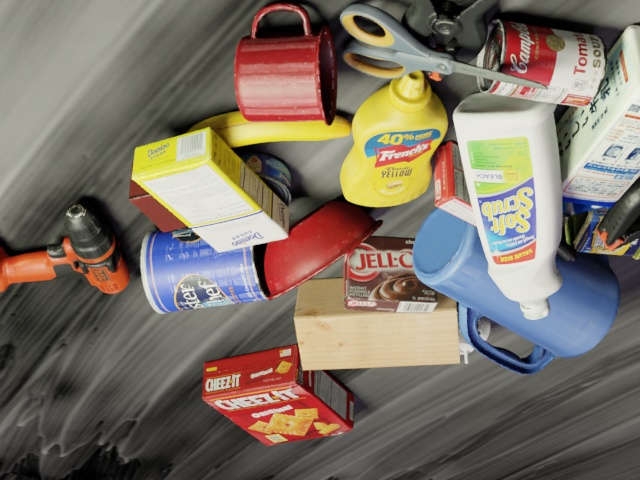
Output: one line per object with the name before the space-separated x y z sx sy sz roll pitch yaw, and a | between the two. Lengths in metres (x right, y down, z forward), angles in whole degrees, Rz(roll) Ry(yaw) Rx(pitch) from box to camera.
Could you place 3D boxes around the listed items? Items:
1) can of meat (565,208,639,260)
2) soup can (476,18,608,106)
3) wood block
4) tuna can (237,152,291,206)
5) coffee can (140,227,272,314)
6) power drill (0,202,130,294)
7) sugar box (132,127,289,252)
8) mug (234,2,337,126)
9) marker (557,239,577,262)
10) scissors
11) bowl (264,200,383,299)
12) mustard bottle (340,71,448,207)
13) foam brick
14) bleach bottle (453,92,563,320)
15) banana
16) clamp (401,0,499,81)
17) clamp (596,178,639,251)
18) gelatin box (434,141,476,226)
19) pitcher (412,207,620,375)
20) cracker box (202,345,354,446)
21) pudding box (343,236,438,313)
can of meat | 0.336 -0.023 1.228 0.084 0.057 0.102 4 149 -2
soup can | 0.204 -0.163 0.986 0.102 0.068 0.069 7 149 -11
wood block | 0.077 0.106 1.392 0.206 0.090 0.090 -4 123 7
tuna can | -0.075 -0.061 1.195 0.086 0.033 0.086 1 149 0
coffee can | -0.132 0.030 1.284 0.140 0.103 0.102 -8 148 13
power drill | -0.339 0.015 1.306 0.187 0.057 0.184 -2 149 5
sugar box | -0.112 -0.049 1.136 0.093 0.048 0.176 -12 151 22
mug | -0.032 -0.162 0.987 0.081 0.093 0.117 0 119 11
marker | 0.247 -0.015 1.226 0.121 0.020 0.020 39 140 -6
scissors | 0.098 -0.172 0.951 0.202 0.016 0.096 9 149 37
bowl | -0.008 0.002 1.229 0.162 0.161 0.055 -30 95 41
mustard bottle | 0.079 -0.108 1.089 0.096 0.058 0.192 -5 149 -10
foam brick | -0.171 -0.053 1.195 0.053 0.051 0.078 -12 147 19
bleach bottle | 0.209 -0.028 1.094 0.103 0.068 0.251 1 122 32
banana | -0.068 -0.112 1.113 0.198 0.037 0.069 -10 161 19
clamp | 0.104 -0.207 0.945 0.120 0.039 0.172 21 149 0
clamp | 0.371 -0.065 1.110 0.210 0.036 0.164 -39 144 24
gelatin box | 0.163 -0.057 1.158 0.089 0.073 0.030 23 145 -33
pitcher | 0.227 0.053 1.279 0.242 0.149 0.145 24 143 -29
cracker box | -0.062 0.250 1.680 0.164 0.072 0.213 -14 146 22
pudding box | 0.085 0.043 1.312 0.113 0.090 0.039 4 151 -7
